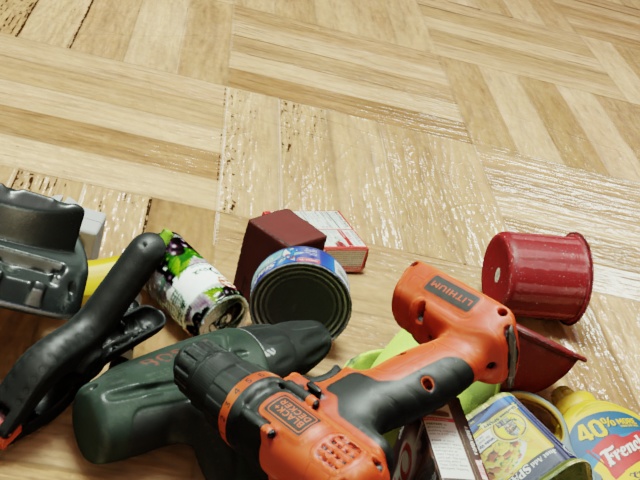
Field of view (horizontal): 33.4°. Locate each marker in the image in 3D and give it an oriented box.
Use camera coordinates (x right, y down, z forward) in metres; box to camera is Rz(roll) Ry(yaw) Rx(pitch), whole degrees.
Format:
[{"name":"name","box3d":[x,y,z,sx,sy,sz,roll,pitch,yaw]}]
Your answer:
[{"name":"marker","box3d":[-0.154,0.078,0.838,0.020,0.020,0.121,11,29,-11]}]

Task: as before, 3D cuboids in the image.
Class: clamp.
[{"name":"clamp","box3d":[-0.163,0.069,0.734,0.039,0.120,0.171,30,49,18]}]

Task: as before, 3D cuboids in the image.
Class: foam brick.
[{"name":"foam brick","box3d":[-0.036,0.020,0.943,0.053,0.078,0.051,35,35,30]}]

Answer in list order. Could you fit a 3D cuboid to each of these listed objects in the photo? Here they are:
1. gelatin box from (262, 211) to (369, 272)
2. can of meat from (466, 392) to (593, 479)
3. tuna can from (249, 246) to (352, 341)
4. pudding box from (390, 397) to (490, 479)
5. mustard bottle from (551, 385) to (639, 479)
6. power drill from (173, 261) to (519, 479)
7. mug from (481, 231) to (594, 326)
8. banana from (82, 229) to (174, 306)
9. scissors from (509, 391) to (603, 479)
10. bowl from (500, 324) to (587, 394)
[{"name":"gelatin box","box3d":[-0.007,0.001,1.043,0.089,0.030,0.073,0,32,-29]},{"name":"can of meat","box3d":[0.127,0.169,0.761,0.102,0.057,0.084,-32,44,-12]},{"name":"tuna can","box3d":[-0.016,0.049,0.895,0.086,0.086,0.033,13,27,-8]},{"name":"pudding box","box3d":[0.070,0.171,0.698,0.039,0.114,0.090,9,29,-15]},{"name":"mustard bottle","box3d":[0.233,0.180,0.826,0.096,0.058,0.192,-8,35,-18]},{"name":"power drill","box3d":[0.020,0.084,0.687,0.187,0.057,0.185,-30,41,-28]},{"name":"mug","box3d":[0.206,0.035,1.052,0.081,0.093,0.117,5,0,-13]},{"name":"banana","box3d":[-0.215,0.019,0.840,0.197,0.069,0.037,4,0,-27]},{"name":"scissors","box3d":[0.177,0.183,0.782,0.096,0.016,0.202,-27,37,-8]},{"name":"bowl","box3d":[0.141,0.089,0.905,0.162,0.055,0.162,25,1,-1]}]
